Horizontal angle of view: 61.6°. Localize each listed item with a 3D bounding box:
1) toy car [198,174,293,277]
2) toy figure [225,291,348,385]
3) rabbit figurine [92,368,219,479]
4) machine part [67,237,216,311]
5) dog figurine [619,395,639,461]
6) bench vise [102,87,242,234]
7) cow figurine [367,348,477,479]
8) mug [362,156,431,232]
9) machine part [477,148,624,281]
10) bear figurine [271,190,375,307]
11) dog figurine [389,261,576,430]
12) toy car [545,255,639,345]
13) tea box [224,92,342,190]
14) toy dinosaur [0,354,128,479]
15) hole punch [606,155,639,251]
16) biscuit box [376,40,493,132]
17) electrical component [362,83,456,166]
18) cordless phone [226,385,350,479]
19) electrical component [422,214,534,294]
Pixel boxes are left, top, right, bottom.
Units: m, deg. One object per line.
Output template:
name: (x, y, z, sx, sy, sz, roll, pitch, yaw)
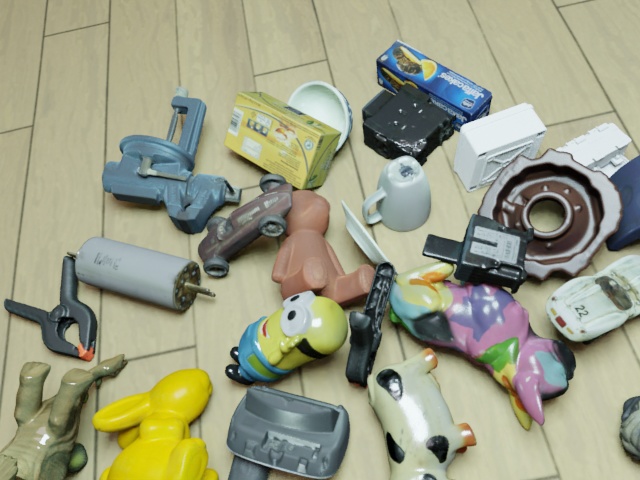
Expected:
toy car: (-0.111, -0.021, 0.765, 0.202, 0.053, 0.089, -32, 44, 39)
toy figure: (-0.043, 0.128, 0.683, 0.180, 0.089, 0.082, -41, 48, 33)
rabbit figurine: (-0.194, 0.243, 0.676, 0.163, 0.121, 0.173, -4, 47, 17)
machine part: (-0.268, 0.048, 0.793, 0.243, 0.079, 0.079, 14, 65, 14)
dog figurine: (0.430, 0.166, 0.581, 0.190, 0.172, 0.121, -32, 51, -17)
bench vise: (-0.224, -0.138, 0.863, 0.224, 0.128, 0.240, 4, 70, 12)
cow figurine: (0.112, 0.240, 0.632, 0.127, 0.085, 0.195, -17, 63, -8)
mug: (0.111, -0.069, 0.784, 0.110, 0.107, 0.081, -19, 60, -5)
machine part: (0.309, -0.033, 0.732, 0.180, 0.056, 0.179, -3, 83, 24)
bear figurine: (-0.004, -0.001, 0.758, 0.120, 0.132, 0.196, 13, 62, -29)
dog figurine: (0.200, 0.129, 0.668, 0.192, 0.108, 0.219, -16, 64, -1)
toy car: (0.368, 0.071, 0.676, 0.202, 0.056, 0.074, -16, 58, -26)
tea box: (-0.062, -0.161, 0.856, 0.170, 0.098, 0.068, 33, 27, 21)
toy dinosaur: (-0.353, 0.297, 0.583, 0.105, 0.198, 0.471, 12, 32, 14)
hole punch: (0.440, -0.051, 0.727, 0.092, 0.115, 0.142, 2, 62, 18)
biscuit box: (0.187, -0.254, 0.897, 0.203, 0.062, 0.059, 38, 74, 24)
electrical component: (0.135, -0.187, 0.872, 0.134, 0.058, 0.115, 37, 71, 23)
cordless phone: (-0.050, 0.278, 0.649, 0.147, 0.088, 0.184, 11, 75, 13)
electrical component: (0.186, 0.011, 0.641, 0.119, 0.047, 0.075, 19, 63, 12)
